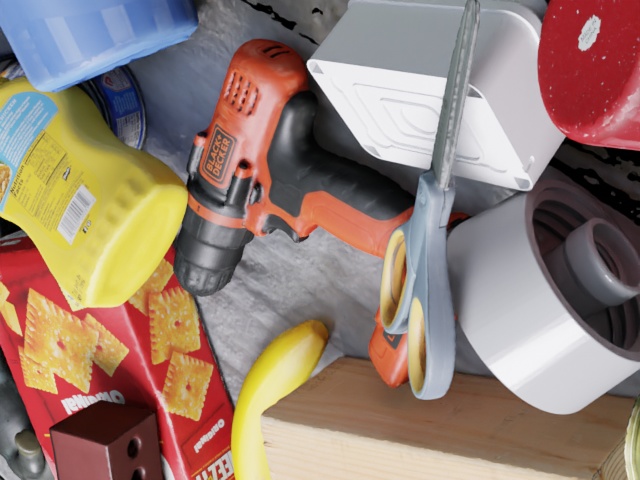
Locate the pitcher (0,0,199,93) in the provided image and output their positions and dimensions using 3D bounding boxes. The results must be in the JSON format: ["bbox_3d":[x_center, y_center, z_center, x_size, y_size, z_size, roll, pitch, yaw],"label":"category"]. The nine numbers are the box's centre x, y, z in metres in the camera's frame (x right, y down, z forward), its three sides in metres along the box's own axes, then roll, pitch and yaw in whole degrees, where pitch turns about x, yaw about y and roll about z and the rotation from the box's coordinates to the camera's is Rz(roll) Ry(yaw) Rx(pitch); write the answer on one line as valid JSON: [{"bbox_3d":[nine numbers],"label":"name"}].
[{"bbox_3d":[-0.170,-0.213,0.621,0.145,0.149,0.243,-22,102,1],"label":"pitcher"}]

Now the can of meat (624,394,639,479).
[{"bbox_3d":[0.194,0.077,0.477,0.084,0.102,0.057,8,135,33],"label":"can of meat"}]

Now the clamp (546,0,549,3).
[{"bbox_3d":[0.098,-0.166,0.484,0.120,0.039,0.172,37,129,-2],"label":"clamp"}]

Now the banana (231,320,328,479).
[{"bbox_3d":[-0.028,0.133,0.729,0.070,0.037,0.198,10,119,16],"label":"banana"}]

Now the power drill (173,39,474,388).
[{"bbox_3d":[-0.004,0.001,0.629,0.188,0.057,0.185,36,129,20],"label":"power drill"}]

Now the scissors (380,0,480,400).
[{"bbox_3d":[0.054,-0.001,0.469,0.202,0.016,0.096,103,159,-57],"label":"scissors"}]

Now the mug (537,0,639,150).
[{"bbox_3d":[0.146,-0.071,0.423,0.117,0.081,0.093,-127,45,-60],"label":"mug"}]

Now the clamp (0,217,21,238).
[{"bbox_3d":[-0.290,-0.085,0.832,0.210,0.036,0.165,54,133,3],"label":"clamp"}]

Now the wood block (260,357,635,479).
[{"bbox_3d":[0.077,0.135,0.606,0.206,0.090,0.091,4,112,38],"label":"wood block"}]

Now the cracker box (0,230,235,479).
[{"bbox_3d":[-0.157,0.092,0.785,0.164,0.072,0.214,-6,107,40],"label":"cracker box"}]

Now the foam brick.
[{"bbox_3d":[-0.141,0.155,0.716,0.051,0.052,0.078,6,109,30],"label":"foam brick"}]

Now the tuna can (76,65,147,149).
[{"bbox_3d":[-0.161,-0.088,0.729,0.086,0.033,0.086,17,120,32],"label":"tuna can"}]

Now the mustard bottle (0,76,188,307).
[{"bbox_3d":[-0.172,-0.049,0.679,0.192,0.058,0.096,41,109,27],"label":"mustard bottle"}]
